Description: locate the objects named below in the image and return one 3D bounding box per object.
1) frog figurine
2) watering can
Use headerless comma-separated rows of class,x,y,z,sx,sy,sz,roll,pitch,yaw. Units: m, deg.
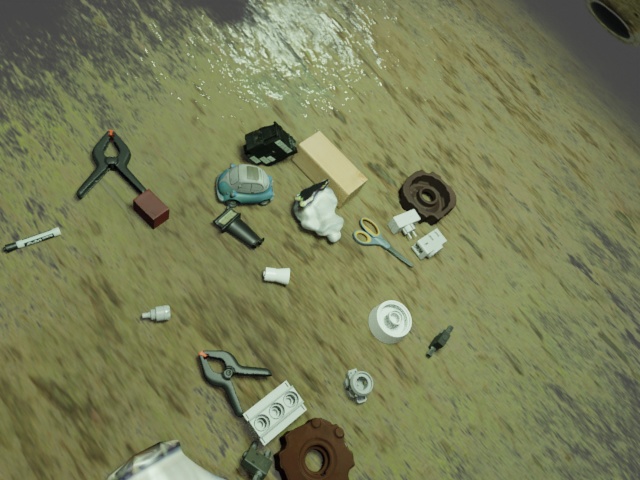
frog figurine,0.004,-0.072,1.439,0.157,0.122,0.140,59,43,-26
watering can,-0.267,0.499,1.011,0.351,0.102,0.227,-18,68,-42
